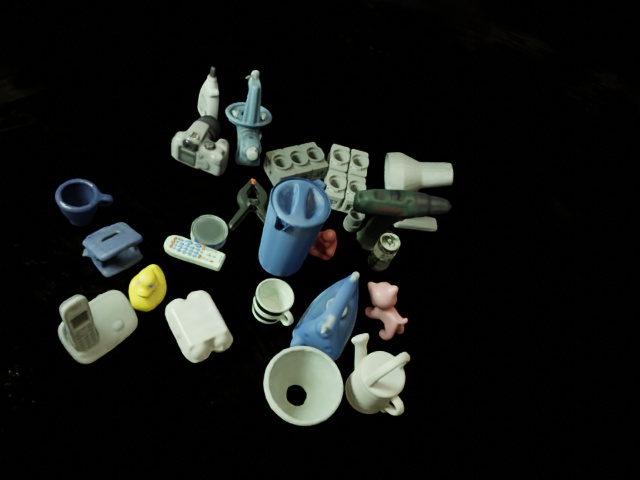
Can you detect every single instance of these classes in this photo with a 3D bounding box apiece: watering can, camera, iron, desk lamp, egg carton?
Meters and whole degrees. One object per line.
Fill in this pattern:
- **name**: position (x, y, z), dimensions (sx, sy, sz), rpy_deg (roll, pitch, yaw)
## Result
- **watering can**: position (0.120, 0.279, 1.190), dimensions (0.172, 0.194, 0.101), rpy_deg (38, 54, 10)
- **camera**: position (-0.292, -0.260, 1.480), dimensions (0.143, 0.100, 0.137), rpy_deg (23, 53, -2)
- **iron**: position (0.039, 0.148, 1.285), dimensions (0.118, 0.141, 0.259), rpy_deg (30, 53, 3)
- **desk lamp**: position (0.243, -0.131, 1.494), dimensions (0.203, 0.213, 0.118), rpy_deg (6, 55, -14)
- **egg carton**: position (-0.258, 0.182, 1.212), dimensions (0.107, 0.069, 0.150), rpy_deg (-22, 66, -29)

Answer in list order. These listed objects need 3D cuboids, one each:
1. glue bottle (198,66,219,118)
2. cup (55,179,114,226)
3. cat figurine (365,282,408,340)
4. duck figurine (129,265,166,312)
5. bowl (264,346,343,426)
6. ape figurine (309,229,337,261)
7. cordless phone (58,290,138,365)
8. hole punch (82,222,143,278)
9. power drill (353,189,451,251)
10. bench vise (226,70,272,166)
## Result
- **glue bottle**: position (-0.291, -0.390, 1.523), dimensions (0.037, 0.173, 0.078), rpy_deg (-16, 63, -26)
- **cup**: position (-0.524, -0.075, 1.284), dimensions (0.118, 0.095, 0.091), rpy_deg (2, 57, -17)
- **cat figurine**: position (0.158, 0.154, 1.334), dimensions (0.067, 0.117, 0.127), rpy_deg (-25, 67, -30)
- **duck figurine**: position (-0.368, 0.091, 1.228), dimensions (0.077, 0.086, 0.104), rpy_deg (16, 54, -7)
- **bowl**: position (-0.040, 0.311, 1.191), dimensions (0.168, 0.074, 0.167), rpy_deg (9, 55, -12)
- **ape figurine**: position (0.013, 0.005, 1.404), dimensions (0.076, 0.092, 0.077), rpy_deg (-16, 63, -26)
- **cordless phone**: position (-0.432, 0.146, 1.108), dimensions (0.094, 0.185, 0.148), rpy_deg (40, 55, 11)
- **hole punch**: position (-0.454, 0.011, 1.251), dimensions (0.109, 0.091, 0.101), rpy_deg (-34, 72, -33)
- **power drill**: position (0.182, -0.052, 1.424), dimensions (0.230, 0.208, 0.075), rpy_deg (10, 55, -11)
- **bench vise**: position (-0.167, -0.311, 1.480), dimensions (0.122, 0.219, 0.207), rpy_deg (-16, 63, -26)
